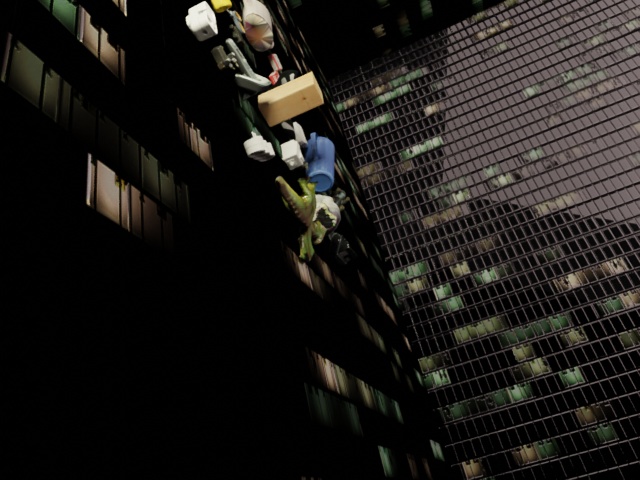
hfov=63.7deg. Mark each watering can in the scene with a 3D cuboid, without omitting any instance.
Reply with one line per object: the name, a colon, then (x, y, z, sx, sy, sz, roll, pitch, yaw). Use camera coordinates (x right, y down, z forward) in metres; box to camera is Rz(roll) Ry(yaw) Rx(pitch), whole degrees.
watering can: (-0.260, -0.876, 1.986, 0.340, 0.103, 0.230, 59, 16, -45)

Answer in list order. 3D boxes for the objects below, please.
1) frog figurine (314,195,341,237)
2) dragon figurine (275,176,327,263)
frog figurine: (0.005, -0.090, 1.791, 0.162, 0.122, 0.135, -104, -158, -69)
dragon figurine: (-0.051, -0.054, 1.531, 0.410, 0.122, 0.244, 0, 77, -75)
